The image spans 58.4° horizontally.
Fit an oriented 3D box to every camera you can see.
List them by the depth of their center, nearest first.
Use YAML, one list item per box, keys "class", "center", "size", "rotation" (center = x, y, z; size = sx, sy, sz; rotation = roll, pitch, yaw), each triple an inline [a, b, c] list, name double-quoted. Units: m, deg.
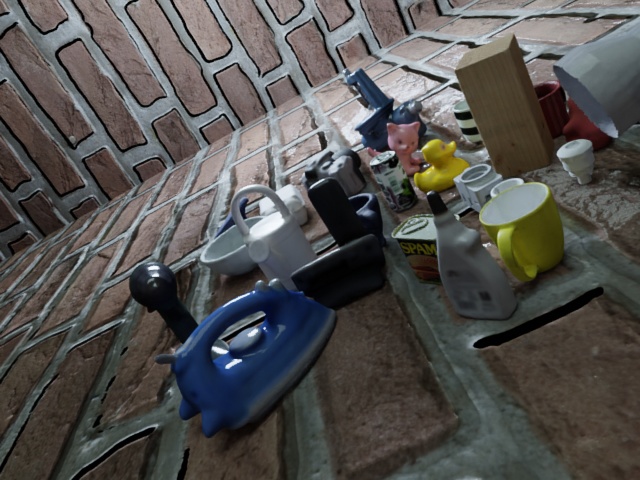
- class: "camera"
  center: [0.041, -0.164, 1.317]
  size: [0.142, 0.101, 0.137]
  rotation: [-3, 34, 49]

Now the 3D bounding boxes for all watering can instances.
- class: "watering can"
  center: [-0.082, -0.007, 1.001]
  size: [0.101, 0.194, 0.172]
  rotation: [-32, 22, -5]

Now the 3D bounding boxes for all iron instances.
- class: "iron"
  center: [-0.094, 0.134, 0.778]
  size: [0.259, 0.142, 0.118]
  rotation: [-42, 25, -28]

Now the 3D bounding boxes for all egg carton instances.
- class: "egg carton"
  center: [-0.084, -0.069, 1.309]
  size: [0.107, 0.069, 0.150]
  rotation: [-30, 22, 1]

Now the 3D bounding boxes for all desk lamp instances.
- class: "desk lamp"
  center: [0.421, -0.180, 0.712]
  size: [0.203, 0.214, 0.118]
  rotation: [-26, 22, 11]

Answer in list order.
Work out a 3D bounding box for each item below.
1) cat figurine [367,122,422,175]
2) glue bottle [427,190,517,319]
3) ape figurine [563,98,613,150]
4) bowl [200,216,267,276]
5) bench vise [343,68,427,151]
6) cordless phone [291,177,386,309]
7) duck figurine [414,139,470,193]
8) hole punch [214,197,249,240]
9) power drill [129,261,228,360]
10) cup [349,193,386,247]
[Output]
- class: "cat figurine"
  center: [0.160, -0.194, 1.207]
  size: [0.127, 0.118, 0.067]
  rotation: [-19, 24, 26]
- class: "glue bottle"
  center: [0.164, 0.016, 0.664]
  size: [0.077, 0.173, 0.037]
  rotation: [-3, 35, 49]
- class: "ape figurine"
  center: [0.421, -0.192, 0.906]
  size: [0.077, 0.092, 0.076]
  rotation: [-19, 24, 26]
- class: "bowl"
  center: [-0.160, 0.024, 1.195]
  size: [0.167, 0.075, 0.167]
  rotation: [-25, 22, 11]
- class: "bench vise"
  center: [0.153, -0.328, 1.371]
  size: [0.206, 0.220, 0.122]
  rotation: [-13, 27, 36]
- class: "cordless phone"
  center: [0.008, 0.003, 0.875]
  size: [0.147, 0.185, 0.094]
  rotation: [-28, 22, 5]
- class: "duck figurine"
  center: [0.218, -0.143, 1.065]
  size: [0.104, 0.086, 0.077]
  rotation: [-27, 22, 7]
- class: "hole punch"
  center: [-0.203, -0.036, 1.359]
  size: [0.101, 0.091, 0.109]
  rotation: [-21, 23, 23]
- class: "power drill"
  center: [-0.219, 0.117, 0.881]
  size: [0.076, 0.209, 0.228]
  rotation: [-37, 23, -17]
- class: "cup"
  center: [0.078, -0.016, 0.953]
  size: [0.092, 0.095, 0.117]
  rotation: [-37, 22, -16]
